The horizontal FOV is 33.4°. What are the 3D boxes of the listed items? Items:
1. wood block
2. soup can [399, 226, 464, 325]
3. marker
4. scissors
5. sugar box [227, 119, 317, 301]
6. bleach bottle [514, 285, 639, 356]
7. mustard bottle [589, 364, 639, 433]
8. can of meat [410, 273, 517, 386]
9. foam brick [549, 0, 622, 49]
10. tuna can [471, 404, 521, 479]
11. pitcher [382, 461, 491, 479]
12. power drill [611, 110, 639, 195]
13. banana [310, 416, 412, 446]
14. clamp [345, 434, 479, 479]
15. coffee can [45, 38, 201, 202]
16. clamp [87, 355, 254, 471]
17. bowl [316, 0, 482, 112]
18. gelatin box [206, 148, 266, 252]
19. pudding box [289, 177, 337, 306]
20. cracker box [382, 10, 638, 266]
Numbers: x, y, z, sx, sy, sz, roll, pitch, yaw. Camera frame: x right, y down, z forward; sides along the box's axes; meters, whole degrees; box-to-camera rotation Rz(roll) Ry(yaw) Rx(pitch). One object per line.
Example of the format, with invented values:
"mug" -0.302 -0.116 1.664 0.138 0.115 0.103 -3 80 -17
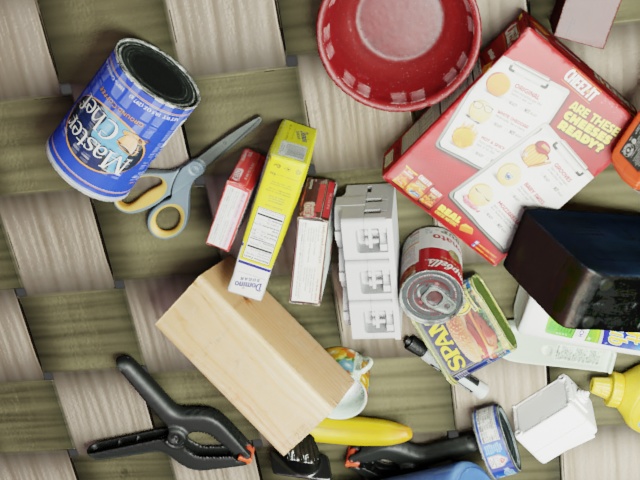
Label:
"wood block" -0.071 0.128 1.208 0.206 0.090 0.090 45 115 3
"soup can" 0.122 0.037 1.161 0.068 0.102 0.068 3 119 5
"marker" 0.149 0.150 1.269 0.121 0.020 0.020 35 117 -12
"scissors" -0.135 -0.062 1.185 0.202 0.016 0.096 -19 116 17
"sugar box" -0.051 -0.031 1.149 0.048 0.093 0.176 16 120 -1
"bleach bottle" 0.349 0.078 1.181 0.251 0.068 0.103 11 120 -2
"mustard bottle" 0.408 0.187 1.236 0.191 0.058 0.096 12 124 0
"can of meat" 0.163 0.099 1.205 0.084 0.057 0.102 -31 89 19
"foam brick" 0.258 -0.232 1.024 0.053 0.051 0.078 15 120 -1
"tuna can" 0.211 0.240 1.274 0.034 0.086 0.086 -20 115 14
"pitcher" 0.103 0.349 1.298 0.243 0.149 0.145 -26 108 35
"power drill" 0.391 -0.098 1.040 0.187 0.057 0.185 10 122 -30
"banana" 0.011 0.231 1.308 0.197 0.069 0.037 6 83 -2
"clamp" 0.120 0.274 1.329 0.171 0.039 0.120 11 121 0
"coffee can" -0.205 -0.124 1.110 0.102 0.102 0.140 36 117 -13
"clamp" -0.182 0.232 1.344 0.210 0.036 0.165 14 119 -2
"bowl" 0.078 -0.211 1.054 0.162 0.055 0.162 3 119 5
"gelatin box" -0.091 -0.044 1.152 0.030 0.073 0.089 22 126 -1
"pudding box" -0.008 0.001 1.161 0.039 0.090 0.113 7 122 4
"cracker box" 0.193 -0.100 1.094 0.164 0.072 0.214 37 116 -16
